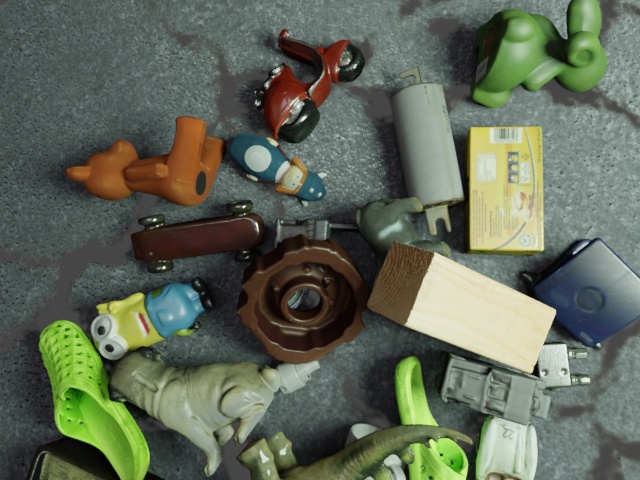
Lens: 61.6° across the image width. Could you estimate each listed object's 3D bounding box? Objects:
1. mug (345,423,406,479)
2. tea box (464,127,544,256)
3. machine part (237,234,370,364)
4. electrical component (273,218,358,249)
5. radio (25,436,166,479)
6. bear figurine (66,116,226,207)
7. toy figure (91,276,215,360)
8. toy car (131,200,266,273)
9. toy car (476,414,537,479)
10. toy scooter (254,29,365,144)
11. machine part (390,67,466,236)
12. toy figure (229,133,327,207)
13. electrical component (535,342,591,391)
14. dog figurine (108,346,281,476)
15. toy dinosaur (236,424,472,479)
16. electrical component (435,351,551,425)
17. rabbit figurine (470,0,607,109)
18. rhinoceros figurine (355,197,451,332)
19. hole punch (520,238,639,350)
[{"bbox_3d":[0.071,0.313,0.700,0.081,0.110,0.107,12,97,-32],"label":"mug"},{"bbox_3d":[0.249,-0.065,0.735,0.098,0.068,0.169,3,84,9],"label":"tea box"},{"bbox_3d":[-0.021,0.078,0.719,0.179,0.056,0.179,-3,115,-6],"label":"machine part"},{"bbox_3d":[-0.002,-0.002,0.763,0.119,0.075,0.047,5,84,5],"label":"electrical component"},{"bbox_3d":[-0.304,0.383,0.755,0.230,0.073,0.131,20,86,11],"label":"radio"},{"bbox_3d":[-0.257,-0.114,0.794,0.196,0.120,0.132,11,81,15],"label":"bear figurine"},{"bbox_3d":[-0.241,0.115,0.779,0.180,0.089,0.082,-26,66,-4],"label":"toy figure"},{"bbox_3d":[-0.179,-0.004,0.798,0.202,0.053,0.089,-9,101,8],"label":"toy car"},{"bbox_3d":[0.233,0.328,0.693,0.074,0.056,0.201,9,84,9],"label":"toy car"},{"bbox_3d":[-0.035,-0.240,0.797,0.135,0.075,0.184,40,86,11],"label":"toy scooter"},{"bbox_3d":[0.150,-0.127,0.753,0.079,0.079,0.243,-9,81,7],"label":"machine part"},{"bbox_3d":[-0.061,-0.102,0.793,0.155,0.058,0.064,31,126,9],"label":"toy figure"},{"bbox_3d":[0.311,0.170,0.720,0.094,0.021,0.063,-4,83,7],"label":"electrical component"},{"bbox_3d":[-0.168,0.186,0.715,0.190,0.121,0.172,41,89,-4],"label":"dog figurine"},{"bbox_3d":[-0.027,0.340,0.668,0.199,0.105,0.471,48,110,19],"label":"toy dinosaur"},{"bbox_3d":[0.218,0.187,0.684,0.134,0.115,0.058,14,87,12],"label":"electrical component"},{"bbox_3d":[0.311,-0.256,0.723,0.170,0.159,0.121,9,74,-6],"label":"rabbit figurine"},{"bbox_3d":[0.113,0.031,0.723,0.112,0.073,0.190,-29,100,-16],"label":"rhinoceros figurine"},{"bbox_3d":[0.351,0.067,0.696,0.116,0.092,0.142,-44,83,5],"label":"hole punch"}]
